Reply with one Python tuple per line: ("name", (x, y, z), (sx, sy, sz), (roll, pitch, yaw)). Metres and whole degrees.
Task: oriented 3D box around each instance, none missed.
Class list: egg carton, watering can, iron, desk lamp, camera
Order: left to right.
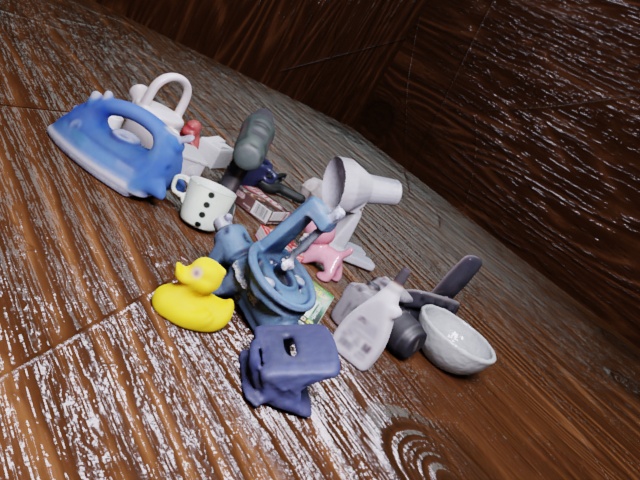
("iron", (-0.342, -0.179, 0.991), (0.258, 0.141, 0.119), (33, 17, 2))
("watering can", (-0.320, -0.238, 1.104), (0.172, 0.194, 0.101), (35, 17, 10))
("egg carton", (0.019, -0.112, 1.573), (0.151, 0.069, 0.107), (17, 22, -41))
("desk lamp", (0.078, -0.065, 1.295), (0.204, 0.213, 0.117), (22, 19, -31))
("camera", (0.118, 0.134, 1.002), (0.136, 0.100, 0.144), (43, 20, 33))

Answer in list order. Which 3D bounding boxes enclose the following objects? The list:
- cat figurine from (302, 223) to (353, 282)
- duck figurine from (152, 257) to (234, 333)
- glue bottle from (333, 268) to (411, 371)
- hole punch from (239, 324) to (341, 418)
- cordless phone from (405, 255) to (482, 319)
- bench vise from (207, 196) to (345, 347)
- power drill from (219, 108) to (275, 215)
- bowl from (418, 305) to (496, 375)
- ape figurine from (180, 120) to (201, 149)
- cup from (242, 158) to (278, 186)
("cat figurine", (0.011, 0.004, 1.146), (0.127, 0.117, 0.067), (39, 18, 21))
("duck figurine", (-0.152, 0.065, 0.740), (0.105, 0.086, 0.077), (25, 18, -24))
("glue bottle", (0.089, 0.114, 0.880), (0.078, 0.173, 0.037), (38, 18, 19))
("hole punch", (-0.038, 0.148, 0.701), (0.101, 0.091, 0.108), (25, 18, -23))
("cordless phone", (0.244, 0.095, 1.191), (0.148, 0.185, 0.094), (17, 22, -41))
("bench vise", (-0.072, 0.014, 0.793), (0.207, 0.219, 0.122), (35, 17, 9))
("power drill", (-0.157, -0.155, 1.136), (0.076, 0.208, 0.229), (28, 17, -15))
("bowl", (0.244, 0.201, 1.084), (0.168, 0.074, 0.167), (29, 17, -10))
("ape figurine", (-0.301, -0.231, 1.296), (0.077, 0.092, 0.076), (38, 18, 20))
("cup", (-0.157, -0.144, 1.304), (0.117, 0.095, 0.092), (37, 17, 16))
